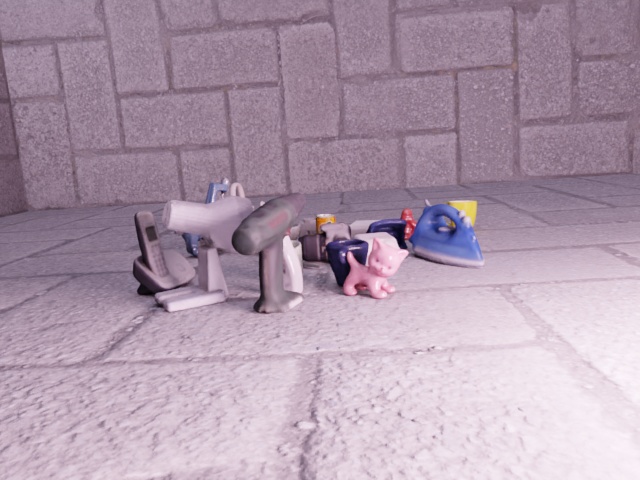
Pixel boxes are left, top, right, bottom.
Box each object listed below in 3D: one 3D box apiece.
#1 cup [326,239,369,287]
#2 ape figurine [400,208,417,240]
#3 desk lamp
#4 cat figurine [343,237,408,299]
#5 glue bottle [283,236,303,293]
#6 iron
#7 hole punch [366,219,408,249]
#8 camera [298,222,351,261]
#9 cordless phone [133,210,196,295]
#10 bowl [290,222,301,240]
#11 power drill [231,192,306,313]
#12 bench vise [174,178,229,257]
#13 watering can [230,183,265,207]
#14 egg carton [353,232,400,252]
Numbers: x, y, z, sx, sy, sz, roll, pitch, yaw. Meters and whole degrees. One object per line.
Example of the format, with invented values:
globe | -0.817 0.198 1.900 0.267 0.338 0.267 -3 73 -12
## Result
cup | 0.057 0.053 1.197 0.091 0.095 0.118 -2 10 12
ape figurine | 0.259 -0.049 1.720 0.077 0.092 0.076 -1 10 17
desk lamp | -0.234 0.018 1.164 0.204 0.213 0.117 -10 12 -32
cat figurine | 0.107 0.050 1.127 0.127 0.118 0.067 2 12 32
glue bottle | -0.078 0.027 1.169 0.078 0.173 0.037 1 11 27
iron | 0.317 -0.022 1.394 0.119 0.141 0.257 -8 10 -20
hole punch | 0.180 -0.017 1.571 0.108 0.091 0.101 -5 10 -6
camera | 0.014 0.005 1.477 0.137 0.101 0.143 -4 10 1
cordless phone | -0.354 0.021 1.282 0.094 0.185 0.148 -1 10 17
bowl | -0.135 -0.006 1.676 0.167 0.075 0.167 -4 10 1
power drill | -0.083 0.023 1.091 0.075 0.208 0.230 1 11 24
bench vise | -0.314 -0.066 1.667 0.121 0.220 0.208 4 13 39
watering can | -0.255 -0.091 1.866 0.173 0.194 0.101 -5 10 -7
egg carton | 0.134 0.024 1.415 0.107 0.069 0.150 -5 10 -7
